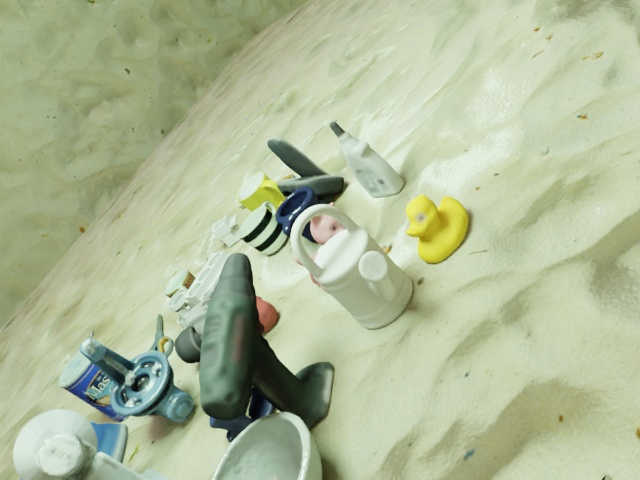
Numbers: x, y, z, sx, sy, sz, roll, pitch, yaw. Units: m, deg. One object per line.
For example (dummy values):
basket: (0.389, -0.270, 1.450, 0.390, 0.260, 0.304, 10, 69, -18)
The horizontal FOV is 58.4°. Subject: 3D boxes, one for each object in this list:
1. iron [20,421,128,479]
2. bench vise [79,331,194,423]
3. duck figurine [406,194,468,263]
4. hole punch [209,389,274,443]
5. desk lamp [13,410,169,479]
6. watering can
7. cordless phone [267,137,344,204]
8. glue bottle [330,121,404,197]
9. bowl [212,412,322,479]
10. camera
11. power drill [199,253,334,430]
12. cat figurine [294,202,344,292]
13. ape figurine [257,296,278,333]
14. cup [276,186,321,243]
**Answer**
iron: (-0.443, 0.406, 0.994, 0.118, 0.142, 0.258, -27, 31, 31)
bench vise: (-0.348, 0.245, 1.004, 0.206, 0.220, 0.121, -20, 35, 39)
duck figurine: (0.163, -0.030, 0.835, 0.077, 0.086, 0.105, 2, 52, 55)
hole punch: (-0.127, 0.230, 0.861, 0.101, 0.091, 0.108, -28, 31, 29)
desk lamp: (-0.341, 0.346, 0.857, 0.202, 0.214, 0.118, -8, 44, 50)
watering can: (0.042, 0.029, 0.798, 0.172, 0.194, 0.101, -11, 42, 47)
cordless phone: (-0.052, -0.148, 1.194, 0.147, 0.185, 0.094, 1, 51, 55)
glue bottle: (0.075, -0.148, 1.029, 0.078, 0.173, 0.037, -4, 47, 52)
bowl: (-0.055, 0.297, 0.682, 0.167, 0.075, 0.167, -33, 29, 21)
camera: (-0.208, 0.158, 1.067, 0.136, 0.101, 0.143, -34, 28, 20)
power drill: (-0.075, 0.153, 0.768, 0.075, 0.209, 0.229, -28, 31, 28)
cat figurine: (0.009, 0.003, 0.966, 0.128, 0.118, 0.067, -50, 27, -11)
ape figurine: (-0.126, 0.124, 1.011, 0.076, 0.092, 0.078, -14, 39, 45)
cup: (-0.026, -0.032, 1.092, 0.091, 0.095, 0.118, -24, 33, 35)
